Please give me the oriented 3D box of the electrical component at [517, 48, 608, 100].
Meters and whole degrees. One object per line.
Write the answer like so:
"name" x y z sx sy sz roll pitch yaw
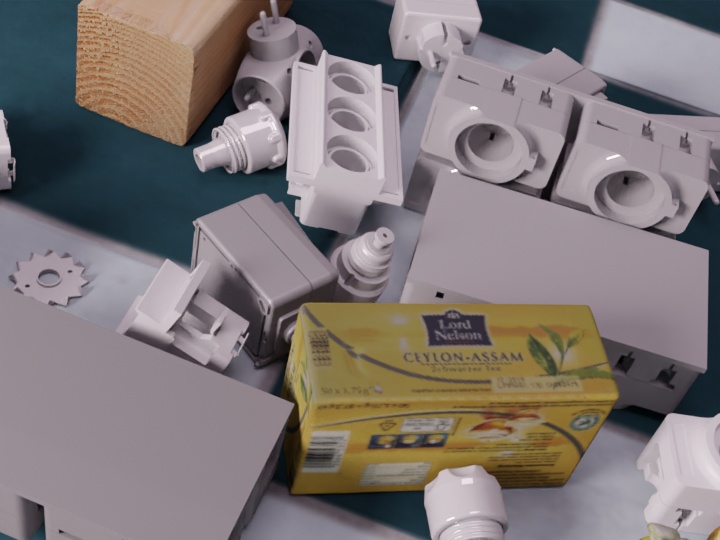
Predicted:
"electrical component" 0.146 -0.122 0.831 0.061 0.061 0.096 41 52 23

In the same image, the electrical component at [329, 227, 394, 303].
"electrical component" 0.000 0.000 0.676 0.040 0.078 0.040 14 52 -19

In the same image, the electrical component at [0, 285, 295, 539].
"electrical component" -0.143 0.092 0.563 0.186 0.060 0.105 21 47 6

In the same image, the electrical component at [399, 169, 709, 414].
"electrical component" 0.124 0.016 0.700 0.186 0.060 0.105 17 46 2

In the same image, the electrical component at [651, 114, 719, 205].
"electrical component" 0.253 -0.077 0.827 0.083 0.047 0.075 1 48 -13

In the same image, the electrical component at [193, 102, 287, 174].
"electrical component" -0.085 -0.087 0.755 0.062 0.048 0.048 -24 57 -21

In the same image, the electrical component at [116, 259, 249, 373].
"electrical component" -0.103 0.036 0.620 0.064 0.081 0.042 36 46 -11

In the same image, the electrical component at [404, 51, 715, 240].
"electrical component" 0.133 -0.065 0.745 0.186 0.105 0.060 19 47 3

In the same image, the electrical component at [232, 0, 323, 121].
"electrical component" -0.063 -0.162 0.805 0.044 0.079 0.077 10 44 19

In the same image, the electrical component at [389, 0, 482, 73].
"electrical component" 0.064 -0.189 0.882 0.066 0.047 0.076 3 48 -12

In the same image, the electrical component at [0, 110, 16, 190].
"electrical component" -0.261 -0.077 0.702 0.064 0.042 0.081 -6 51 -23

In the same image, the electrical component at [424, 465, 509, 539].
"electrical component" 0.060 0.141 0.581 0.043 0.043 0.062 1 49 -13

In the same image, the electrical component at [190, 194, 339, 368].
"electrical component" -0.054 0.008 0.661 0.061 0.061 0.096 -25 58 -32

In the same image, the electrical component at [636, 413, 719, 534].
"electrical component" 0.217 0.120 0.630 0.089 0.055 0.050 9 47 -6

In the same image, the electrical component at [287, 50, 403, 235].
"electrical component" -0.014 -0.088 0.755 0.079 0.063 0.121 12 46 -13
